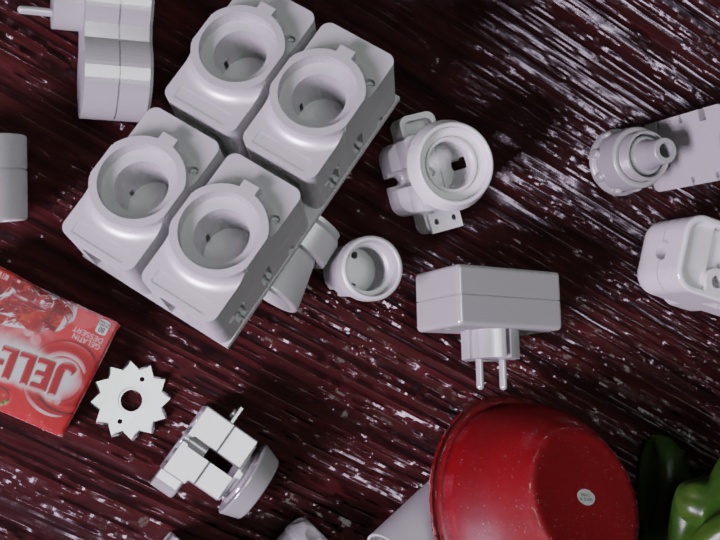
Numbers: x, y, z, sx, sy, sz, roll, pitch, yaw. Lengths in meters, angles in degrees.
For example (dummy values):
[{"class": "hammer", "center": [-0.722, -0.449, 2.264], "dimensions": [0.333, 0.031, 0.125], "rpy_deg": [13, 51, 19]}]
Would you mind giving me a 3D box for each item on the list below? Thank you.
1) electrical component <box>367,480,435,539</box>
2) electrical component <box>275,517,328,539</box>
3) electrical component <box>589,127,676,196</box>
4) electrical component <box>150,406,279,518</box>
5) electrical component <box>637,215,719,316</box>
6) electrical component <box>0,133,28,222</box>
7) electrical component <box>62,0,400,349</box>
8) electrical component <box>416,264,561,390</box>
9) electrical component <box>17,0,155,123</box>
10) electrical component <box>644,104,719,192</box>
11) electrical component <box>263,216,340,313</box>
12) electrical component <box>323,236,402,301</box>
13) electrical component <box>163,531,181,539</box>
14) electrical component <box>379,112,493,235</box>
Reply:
[{"class": "electrical component", "center": [0.048, 0.160, 0.683], "dimensions": [0.081, 0.043, 0.043], "rpy_deg": [-36, 99, -33]}, {"class": "electrical component", "center": [-0.046, 0.183, 0.655], "dimensions": [0.061, 0.035, 0.035], "rpy_deg": [-45, 102, -13]}, {"class": "electrical component", "center": [0.191, -0.077, 0.738], "dimensions": [0.048, 0.062, 0.048], "rpy_deg": [1, 87, -20]}, {"class": "electrical component", "center": [-0.082, 0.115, 0.640], "dimensions": [0.055, 0.048, 0.066], "rpy_deg": [36, 76, -7]}, {"class": "electrical component", "center": [0.247, 0.000, 0.755], "dimensions": [0.095, 0.059, 0.053], "rpy_deg": [17, 81, -18]}, {"class": "electrical component", "center": [-0.212, -0.050, 0.598], "dimensions": [0.055, 0.055, 0.047], "rpy_deg": [-5, 92, -20]}, {"class": "electrical component", "center": [-0.071, -0.065, 0.623], "dimensions": [0.105, 0.060, 0.186], "rpy_deg": [31, 76, 12]}, {"class": "electrical component", "center": [0.083, 0.039, 0.690], "dimensions": [0.083, 0.047, 0.075], "rpy_deg": [4, 79, -31]}, {"class": "electrical component", "center": [-0.159, -0.156, 0.622], "dimensions": [0.074, 0.052, 0.138], "rpy_deg": [1, 87, -19]}, {"class": "electrical component", "center": [0.249, -0.088, 0.744], "dimensions": [0.056, 0.089, 0.050], "rpy_deg": [-13, 92, -20]}, {"class": "electrical component", "center": [-0.044, -0.008, 0.660], "dimensions": [0.045, 0.045, 0.055], "rpy_deg": [35, 76, -15]}, {"class": "electrical component", "center": [0.000, 0.000, 0.674], "dimensions": [0.040, 0.046, 0.040], "rpy_deg": [1, 87, -20]}, {"class": "electrical component", "center": [-0.102, 0.185, 0.624], "dimensions": [0.066, 0.055, 0.048], "rpy_deg": [45, 74, -12]}, {"class": "electrical component", "center": [0.050, -0.064, 0.690], "dimensions": [0.058, 0.057, 0.078], "rpy_deg": [-16, 93, -20]}]
